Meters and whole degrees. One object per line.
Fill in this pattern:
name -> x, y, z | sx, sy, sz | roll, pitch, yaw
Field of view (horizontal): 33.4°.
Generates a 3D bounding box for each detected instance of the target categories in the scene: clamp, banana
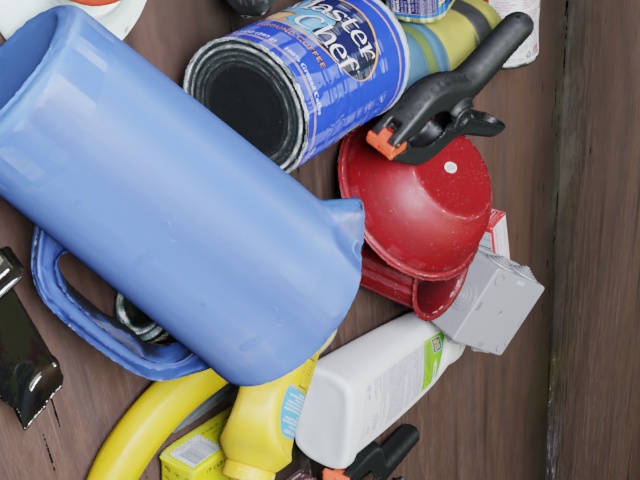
clamp -> 0.043, 0.262, 1.077 | 0.209, 0.036, 0.164 | 30, 78, -67
clamp -> 0.108, -0.115, 0.848 | 0.171, 0.039, 0.120 | -27, 138, -41
banana -> -0.122, 0.146, 0.817 | 0.197, 0.037, 0.069 | -44, 124, -27

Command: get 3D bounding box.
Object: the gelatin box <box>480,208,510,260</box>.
gelatin box -> 0.156, 0.001, 1.092 | 0.030, 0.073, 0.089 | -46, 139, -29

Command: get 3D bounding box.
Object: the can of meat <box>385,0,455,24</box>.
can of meat -> 0.086, -0.236, 0.865 | 0.102, 0.057, 0.084 | -58, 150, -43

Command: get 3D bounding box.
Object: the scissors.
scissors -> -0.051, 0.088, 0.908 | 0.201, 0.016, 0.096 | -19, 121, -47

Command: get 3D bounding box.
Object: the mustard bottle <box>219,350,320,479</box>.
mustard bottle -> -0.036, 0.117, 0.841 | 0.096, 0.058, 0.191 | 69, 36, -73

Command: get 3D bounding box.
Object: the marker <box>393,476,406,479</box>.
marker -> 0.060, 0.313, 1.179 | 0.121, 0.020, 0.020 | -53, 143, -20

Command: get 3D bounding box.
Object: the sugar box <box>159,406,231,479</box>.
sugar box -> -0.089, 0.238, 0.912 | 0.093, 0.048, 0.176 | -28, 128, -44

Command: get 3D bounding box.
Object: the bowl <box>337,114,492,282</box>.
bowl -> 0.095, -0.049, 0.913 | 0.161, 0.055, 0.162 | 18, 58, -31

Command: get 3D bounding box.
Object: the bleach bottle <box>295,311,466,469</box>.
bleach bottle -> 0.077, 0.130, 1.065 | 0.250, 0.068, 0.102 | -23, 125, -49

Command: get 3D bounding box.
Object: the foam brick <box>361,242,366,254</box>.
foam brick -> -0.006, 0.001, 0.890 | 0.078, 0.051, 0.053 | 39, 75, -55

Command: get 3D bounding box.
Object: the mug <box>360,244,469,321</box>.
mug -> 0.079, 0.010, 0.982 | 0.093, 0.082, 0.117 | -48, 141, -26

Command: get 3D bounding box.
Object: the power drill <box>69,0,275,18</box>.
power drill -> -0.087, -0.202, 0.637 | 0.187, 0.057, 0.184 | -46, 135, -50

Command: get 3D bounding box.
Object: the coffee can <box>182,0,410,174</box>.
coffee can -> -0.014, -0.113, 0.755 | 0.140, 0.103, 0.103 | -37, 136, -47

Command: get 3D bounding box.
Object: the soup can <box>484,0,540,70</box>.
soup can -> 0.173, -0.219, 0.996 | 0.068, 0.069, 0.102 | -37, 136, -37

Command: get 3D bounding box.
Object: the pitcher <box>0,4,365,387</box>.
pitcher -> -0.103, -0.017, 0.645 | 0.242, 0.145, 0.149 | 41, 63, -33

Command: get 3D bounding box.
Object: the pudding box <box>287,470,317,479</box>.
pudding box -> -0.036, 0.290, 1.019 | 0.089, 0.039, 0.113 | -27, 127, -44
